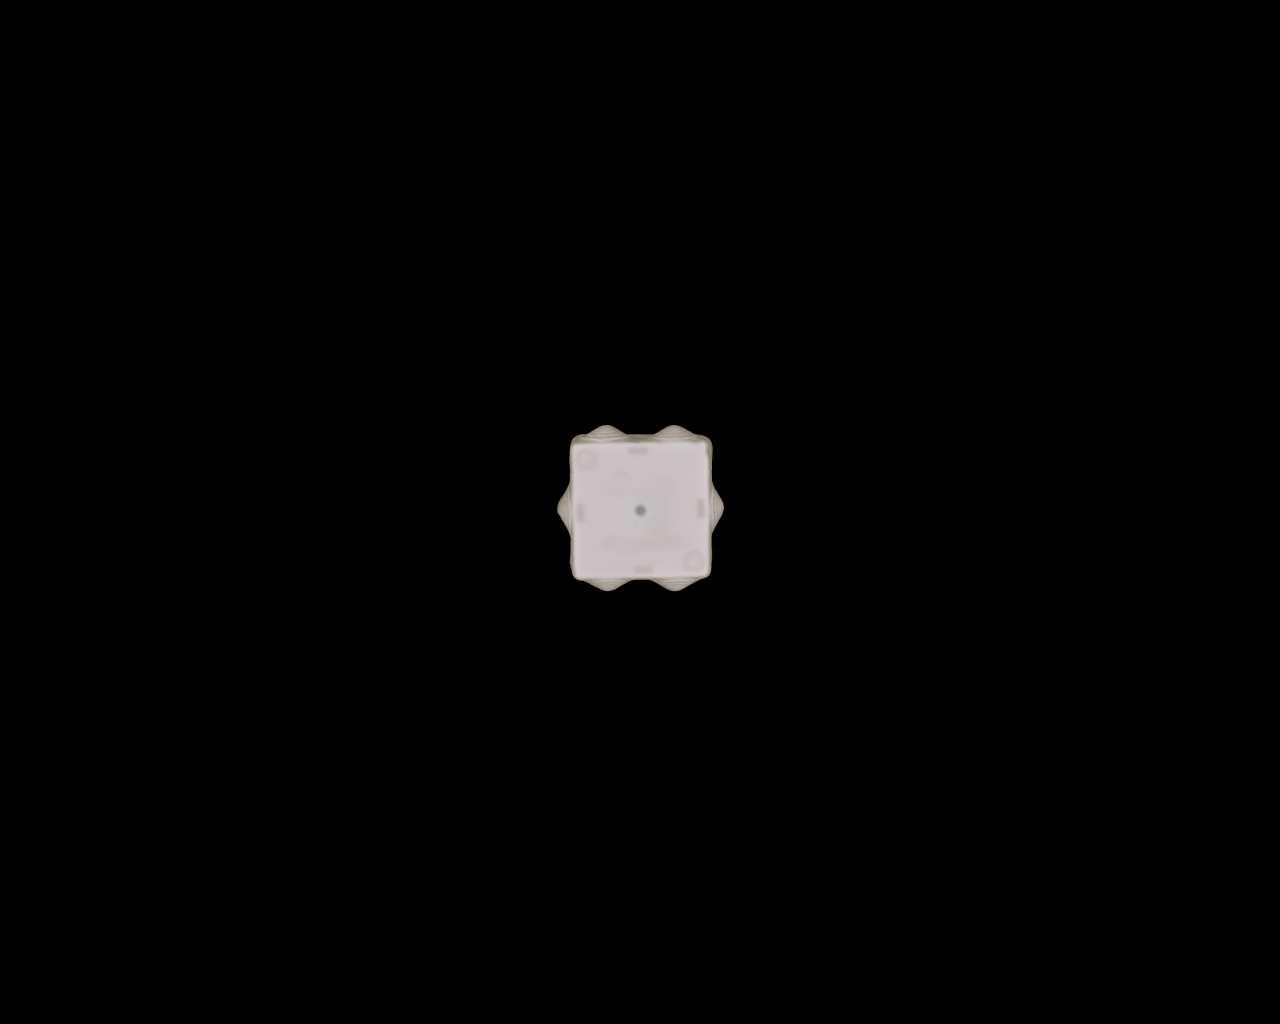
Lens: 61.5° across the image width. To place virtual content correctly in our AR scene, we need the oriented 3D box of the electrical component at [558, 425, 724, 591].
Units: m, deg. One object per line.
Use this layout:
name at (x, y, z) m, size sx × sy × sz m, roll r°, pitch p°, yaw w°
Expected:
electrical component at (0.001, -0.003, 0.650) m, size 0.100 × 0.099 × 0.048 m, roll 0°, pitch 4°, yaw 0°
